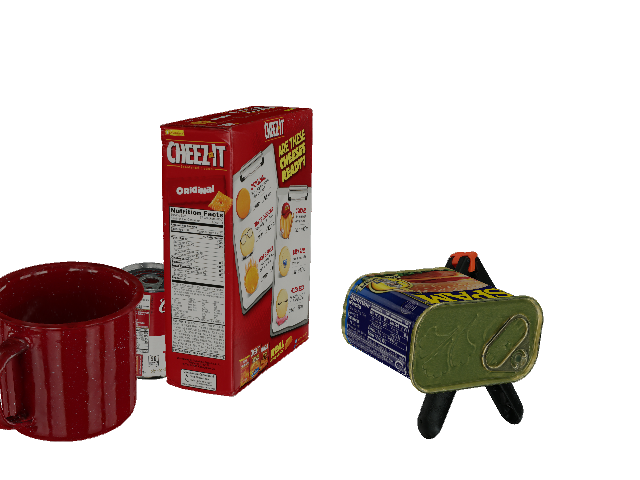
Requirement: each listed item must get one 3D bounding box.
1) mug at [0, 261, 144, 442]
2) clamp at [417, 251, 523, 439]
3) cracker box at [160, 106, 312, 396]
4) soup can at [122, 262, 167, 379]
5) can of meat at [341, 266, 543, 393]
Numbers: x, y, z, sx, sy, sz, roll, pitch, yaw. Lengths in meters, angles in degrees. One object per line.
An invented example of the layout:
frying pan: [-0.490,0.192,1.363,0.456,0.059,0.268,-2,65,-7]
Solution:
mug: [-0.158,0.072,0.636,0.093,0.081,0.117,12,24,21]
clamp: [0.128,0.099,0.975,0.120,0.171,0.039,-13,2,-40]
cracker box: [-0.067,0.001,0.891,0.072,0.214,0.164,5,13,21]
soup can: [-0.175,0.082,1.088,0.068,0.102,0.068,5,21,-2]
can of meat: [0.076,0.054,0.685,0.101,0.057,0.084,-3,15,-32]
